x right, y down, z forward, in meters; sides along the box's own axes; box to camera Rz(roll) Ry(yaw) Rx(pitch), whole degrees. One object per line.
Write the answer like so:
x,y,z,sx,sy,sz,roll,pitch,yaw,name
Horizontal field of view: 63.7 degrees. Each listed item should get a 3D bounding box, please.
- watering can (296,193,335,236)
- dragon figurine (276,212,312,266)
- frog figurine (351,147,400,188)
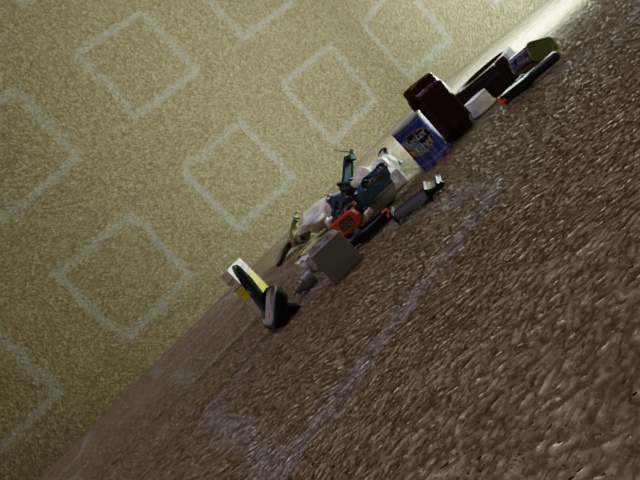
0.006,-0.105,2.088,0.223,0.104,0.351,-35,4,15,watering can
-0.120,0.019,2.261,0.122,0.240,0.416,29,19,-3,dragon figurine
0.180,-0.207,1.654,0.162,0.123,0.135,-43,0,-45,frog figurine
